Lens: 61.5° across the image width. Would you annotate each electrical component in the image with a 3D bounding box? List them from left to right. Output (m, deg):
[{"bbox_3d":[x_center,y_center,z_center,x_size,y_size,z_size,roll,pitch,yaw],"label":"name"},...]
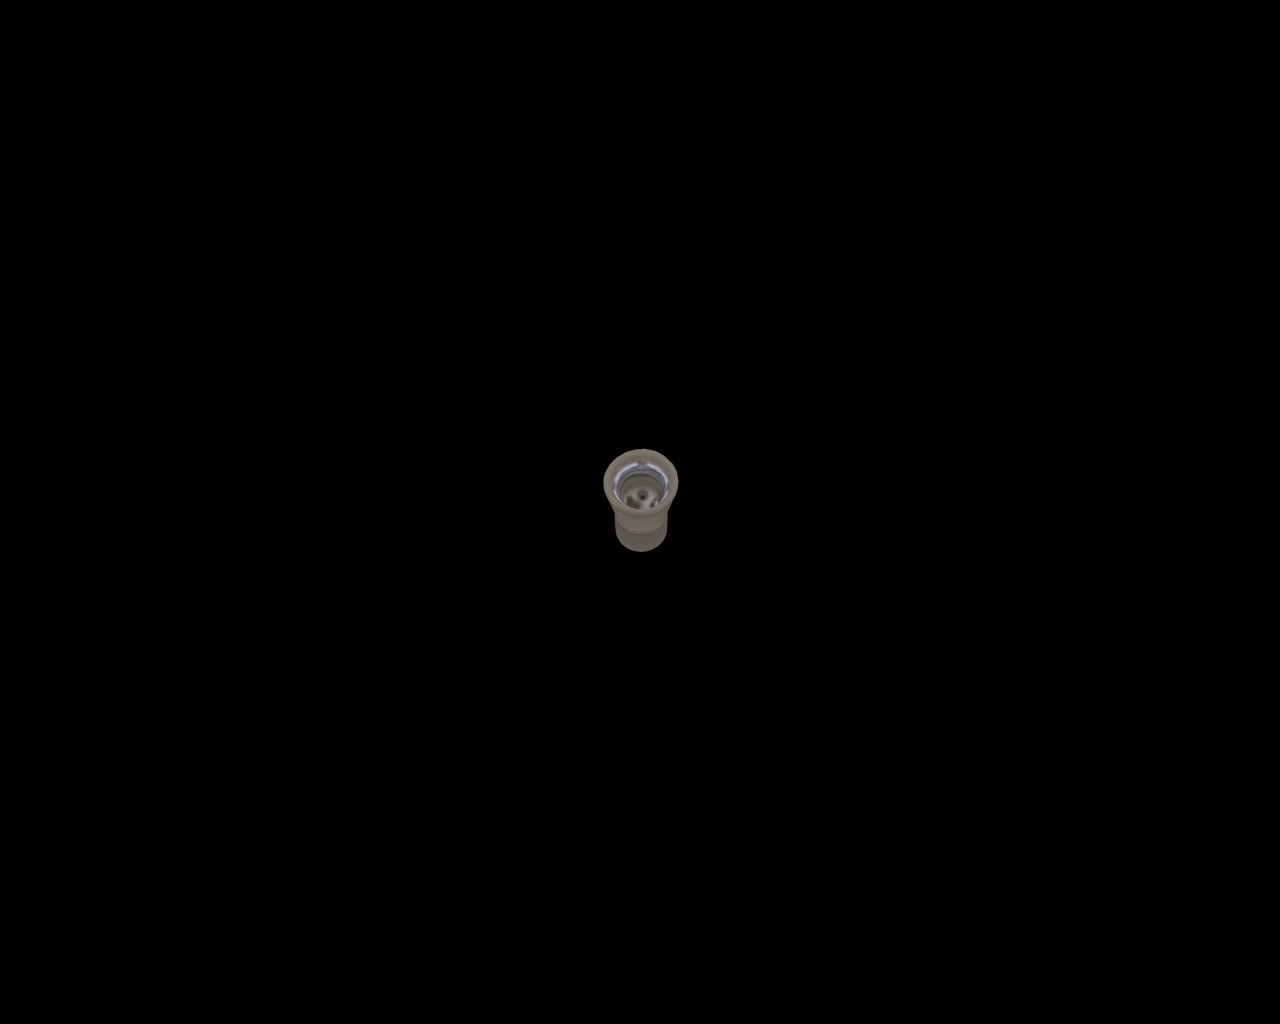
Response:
[{"bbox_3d":[0.001,-0.003,0.650,0.044,0.044,0.065,0,-30,0],"label":"electrical component"}]
